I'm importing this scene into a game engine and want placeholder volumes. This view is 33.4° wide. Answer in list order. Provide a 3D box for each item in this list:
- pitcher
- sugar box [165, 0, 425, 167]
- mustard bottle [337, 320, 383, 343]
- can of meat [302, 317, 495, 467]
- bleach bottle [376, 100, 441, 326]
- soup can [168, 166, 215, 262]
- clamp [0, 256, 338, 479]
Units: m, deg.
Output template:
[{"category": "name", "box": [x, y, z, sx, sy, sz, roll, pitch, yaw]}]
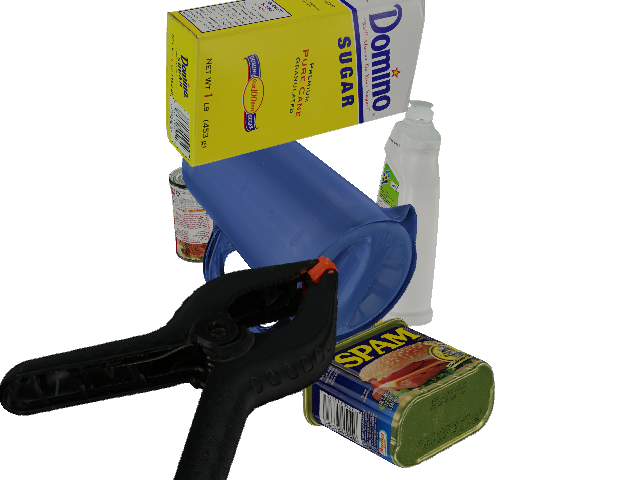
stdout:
[{"category": "pitcher", "box": [-0.038, -0.017, 1.005, 0.148, 0.145, 0.243, -11, 39, -35]}, {"category": "sugar box", "box": [-0.014, -0.114, 0.699, 0.175, 0.093, 0.048, -17, 43, -28]}, {"category": "mustard bottle", "box": [0.060, 0.084, 1.438, 0.096, 0.192, 0.058, -3, 21, -8]}, {"category": "can of meat", "box": [0.053, 0.100, 0.705, 0.101, 0.057, 0.084, -19, 29, -39]}, {"category": "bleach bottle", "box": [0.102, -0.034, 1.232, 0.068, 0.251, 0.103, -2, 22, -23]}, {"category": "soup can", "box": [-0.145, -0.034, 1.286, 0.068, 0.102, 0.068, -2, 27, 1]}, {"category": "clamp", "box": [-0.043, 0.061, 0.484, 0.171, 0.039, 0.120, -28, 51, -32]}]
